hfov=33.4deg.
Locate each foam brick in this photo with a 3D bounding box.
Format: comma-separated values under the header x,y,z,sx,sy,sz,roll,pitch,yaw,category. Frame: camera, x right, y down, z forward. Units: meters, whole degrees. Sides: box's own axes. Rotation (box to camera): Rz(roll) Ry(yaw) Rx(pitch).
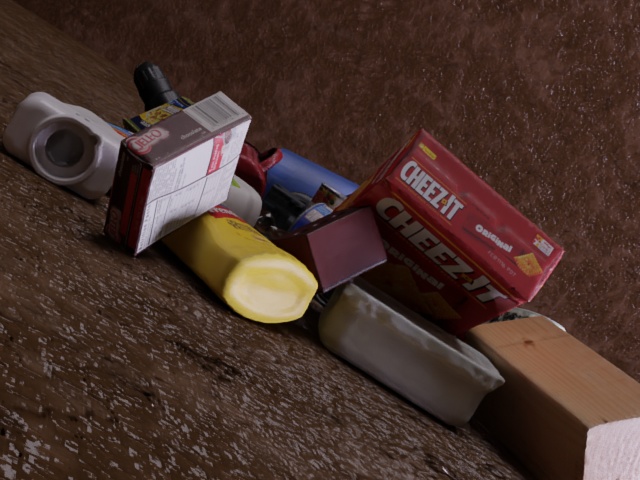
x,y,z,sx,sy,sz,roll,pitch,yaw,category
0.008,0.009,0.906,0.053,0.078,0.051,-7,-76,53,foam brick

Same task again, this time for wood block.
x,y,z,sx,sy,sz,roll,pitch,yaw,category
0.218,0.152,0.965,0.090,0.090,0.206,-7,21,-19,wood block

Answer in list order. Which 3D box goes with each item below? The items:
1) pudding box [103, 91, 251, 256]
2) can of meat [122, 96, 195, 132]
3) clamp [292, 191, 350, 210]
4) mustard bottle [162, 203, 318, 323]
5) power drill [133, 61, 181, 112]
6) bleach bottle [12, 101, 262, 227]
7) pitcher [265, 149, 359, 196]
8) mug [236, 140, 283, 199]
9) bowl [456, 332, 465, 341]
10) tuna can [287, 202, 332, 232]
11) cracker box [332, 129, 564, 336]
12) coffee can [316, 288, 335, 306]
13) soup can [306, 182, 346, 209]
x,y,z,sx,sy,sz,roll,pitch,yaw,category
-0.107,-0.051,0.799,0.039,0.090,0.113,38,43,18,pudding box
-0.183,-0.130,1.304,0.102,0.083,0.057,40,-28,55,can of meat
-0.002,-0.028,1.361,0.171,0.120,0.039,18,-23,-5,clamp
-0.090,-0.002,0.885,0.096,0.058,0.192,18,14,-44,mustard bottle
-0.179,-0.148,1.463,0.184,0.057,0.187,63,10,8,power drill
-0.173,-0.068,1.000,0.250,0.068,0.103,24,10,-47,bleach bottle
0.021,-0.017,1.441,0.243,0.145,0.149,29,-7,0,pitcher
-0.098,-0.079,1.308,0.081,0.117,0.093,-109,173,-74,mug
0.221,0.159,1.303,0.162,0.055,0.162,33,5,-3,bowl
-0.008,0.001,1.217,0.034,0.086,0.086,37,6,21,tuna can
0.094,0.010,0.981,0.164,0.072,0.214,40,-25,-4,cracker box
0.070,0.046,1.171,0.140,0.103,0.103,27,7,-47,coffee can
0.004,-0.009,1.297,0.068,0.102,0.068,33,5,-3,soup can
